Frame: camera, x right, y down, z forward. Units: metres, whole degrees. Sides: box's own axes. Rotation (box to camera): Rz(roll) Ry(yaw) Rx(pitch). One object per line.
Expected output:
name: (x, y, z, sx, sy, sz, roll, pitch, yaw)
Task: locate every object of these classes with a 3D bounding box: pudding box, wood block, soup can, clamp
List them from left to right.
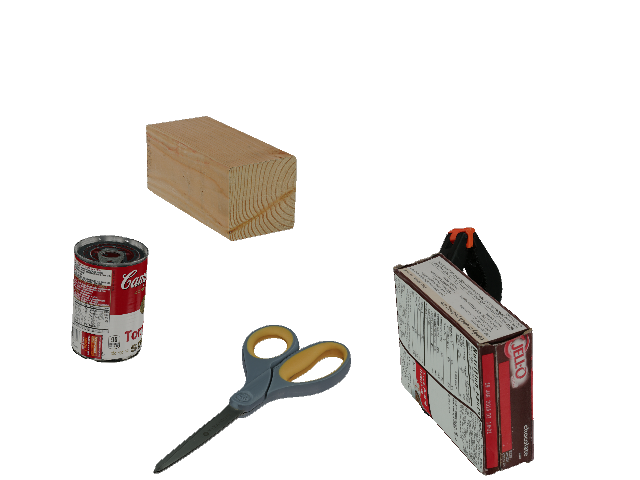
soup can: (-0.198, 0.055, 0.999, 0.068, 0.102, 0.068, 6, 21, -3)
wood block: (-0.123, -0.079, 1.282, 0.090, 0.090, 0.206, -12, 26, -33)
pudding box: (0.084, 0.071, 0.638, 0.039, 0.090, 0.114, -15, 27, -19)
clamp: (0.128, 0.077, 0.972, 0.120, 0.171, 0.039, -15, 2, -40)

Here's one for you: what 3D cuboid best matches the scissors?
scissors: (-0.065, 0.113, 0.821, 0.201, 0.016, 0.096, -20, 36, -35)
